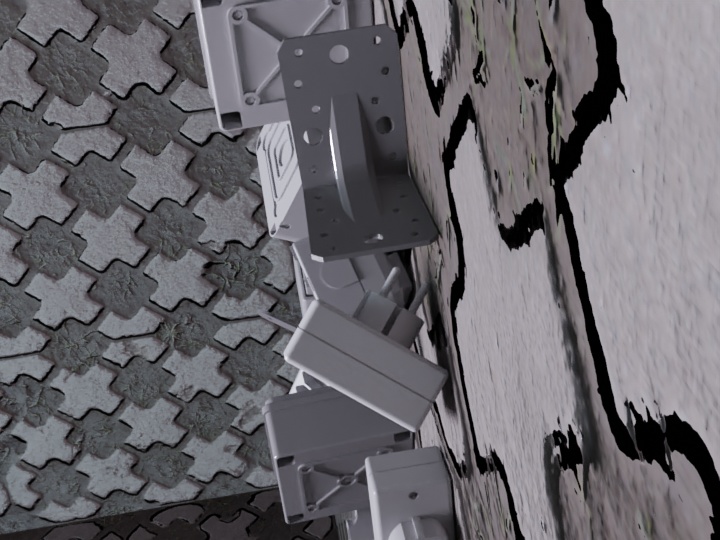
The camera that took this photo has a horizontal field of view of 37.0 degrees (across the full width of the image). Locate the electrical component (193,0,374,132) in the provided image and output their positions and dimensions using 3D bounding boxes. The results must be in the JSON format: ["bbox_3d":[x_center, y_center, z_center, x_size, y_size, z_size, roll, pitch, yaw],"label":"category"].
[{"bbox_3d":[-0.048,-0.153,0.686,0.056,0.109,0.108,-108,10,-47],"label":"electrical component"}]

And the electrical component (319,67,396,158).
[{"bbox_3d":[-0.001,-0.091,0.631,0.045,0.045,0.055,-112,14,-70],"label":"electrical component"}]

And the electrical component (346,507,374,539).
[{"bbox_3d":[0.021,0.228,0.881,0.089,0.056,0.050,-104,7,-47],"label":"electrical component"}]

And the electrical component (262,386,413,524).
[{"bbox_3d":[-0.015,0.141,0.842,0.108,0.109,0.056,87,170,-49],"label":"electrical component"}]

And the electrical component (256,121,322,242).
[{"bbox_3d":[-0.029,-0.077,0.762,0.078,0.057,0.113,-59,30,36],"label":"electrical component"}]

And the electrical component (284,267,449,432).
[{"bbox_3d":[0.011,0.036,0.601,0.075,0.083,0.047,-61,3,-4],"label":"electrical component"}]

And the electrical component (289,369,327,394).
[{"bbox_3d":[-0.014,0.092,1.013,0.047,0.076,0.083,38,119,26],"label":"electrical component"}]

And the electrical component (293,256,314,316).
[{"bbox_3d":[-0.030,0.008,1.049,0.061,0.062,0.096,86,173,-45],"label":"electrical component"}]

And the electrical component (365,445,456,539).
[{"bbox_3d":[0.035,0.164,0.651,0.075,0.047,0.083,-108,11,-64],"label":"electrical component"}]

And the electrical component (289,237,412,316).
[{"bbox_3d":[-0.002,0.011,0.713,0.096,0.061,0.061,77,169,-74],"label":"electrical component"}]
